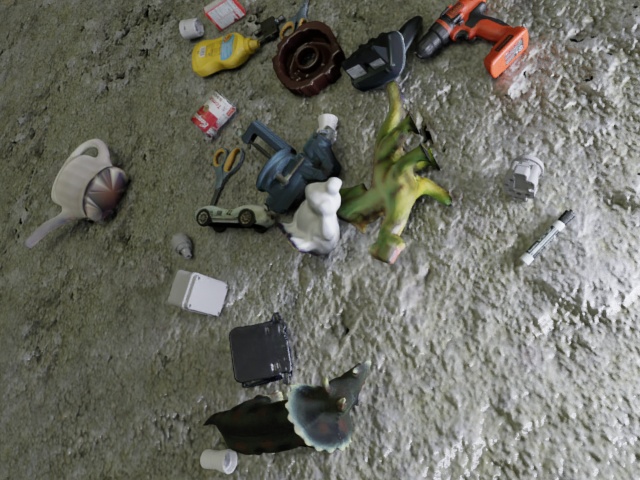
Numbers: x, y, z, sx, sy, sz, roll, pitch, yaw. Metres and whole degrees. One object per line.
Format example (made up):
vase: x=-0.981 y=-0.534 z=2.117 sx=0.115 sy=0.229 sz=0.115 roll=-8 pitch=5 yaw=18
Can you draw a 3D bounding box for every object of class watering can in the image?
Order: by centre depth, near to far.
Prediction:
watering can: x=-0.651 y=-0.109 z=1.384 sx=0.226 sy=0.350 sz=0.103 roll=20 pitch=-9 yaw=30

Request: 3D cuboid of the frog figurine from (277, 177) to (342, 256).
frog figurine: x=0.003 y=-0.052 z=1.029 sx=0.122 sy=0.158 sz=0.139 roll=34 pitch=12 yaw=-17

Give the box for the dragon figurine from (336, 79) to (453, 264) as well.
dragon figurine: x=0.115 y=-0.130 z=1.031 sx=0.240 sy=0.420 sz=0.120 roll=-31 pitch=-41 yaw=22
